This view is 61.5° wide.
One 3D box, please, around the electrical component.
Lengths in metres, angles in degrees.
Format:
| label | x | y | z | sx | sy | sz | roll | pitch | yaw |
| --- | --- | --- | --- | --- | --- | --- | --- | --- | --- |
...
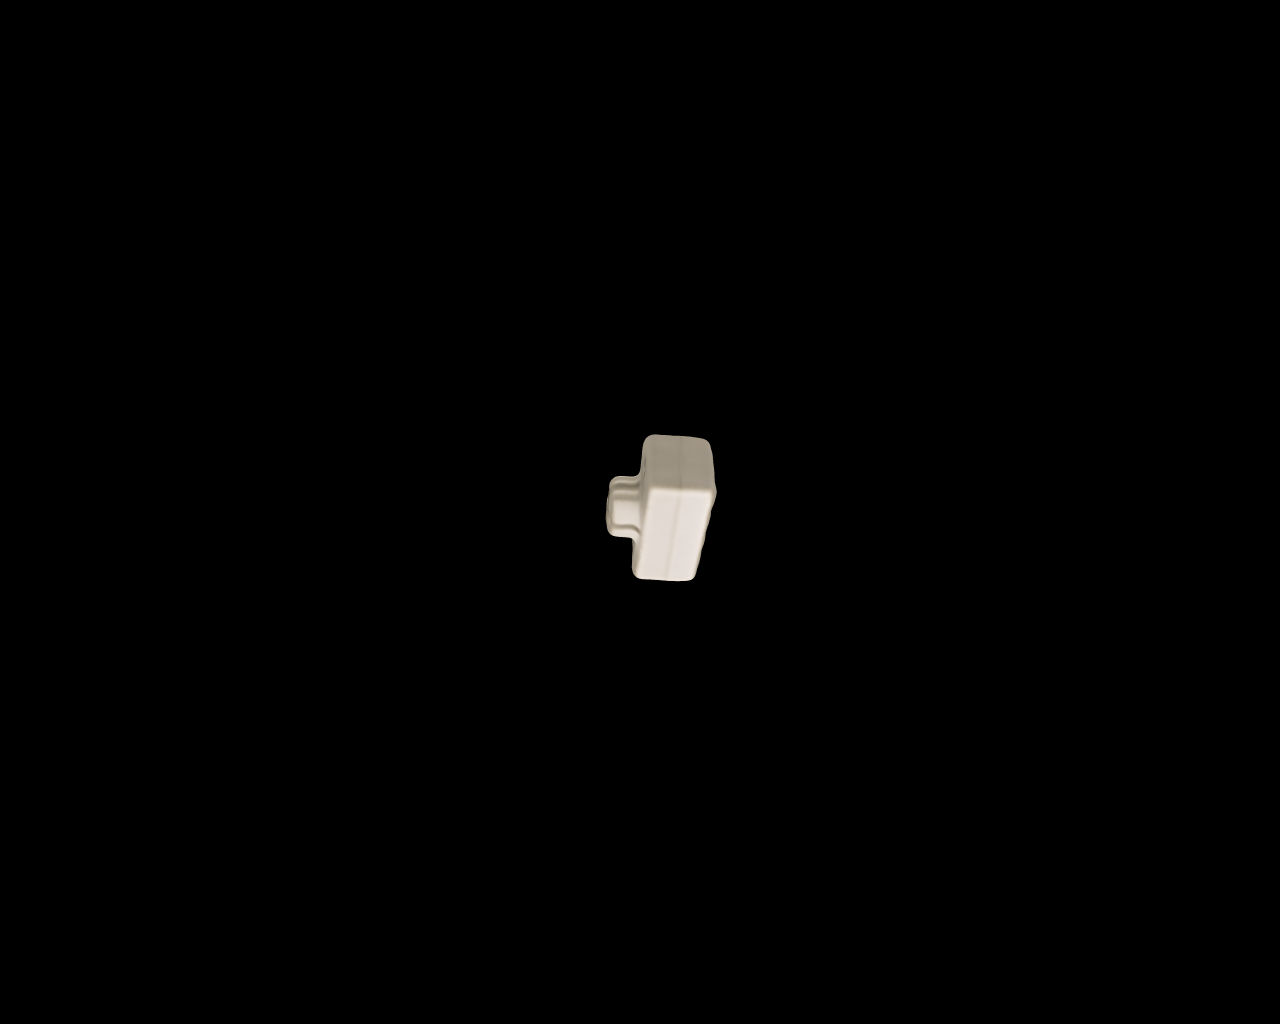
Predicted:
| label | x | y | z | sx | sy | sz | roll | pitch | yaw |
| --- | --- | --- | --- | --- | --- | --- | --- | --- | --- |
| electrical component | 0.001 | -0.003 | 0.650 | 0.076 | 0.047 | 0.083 | 4 | -43 | -4 |
